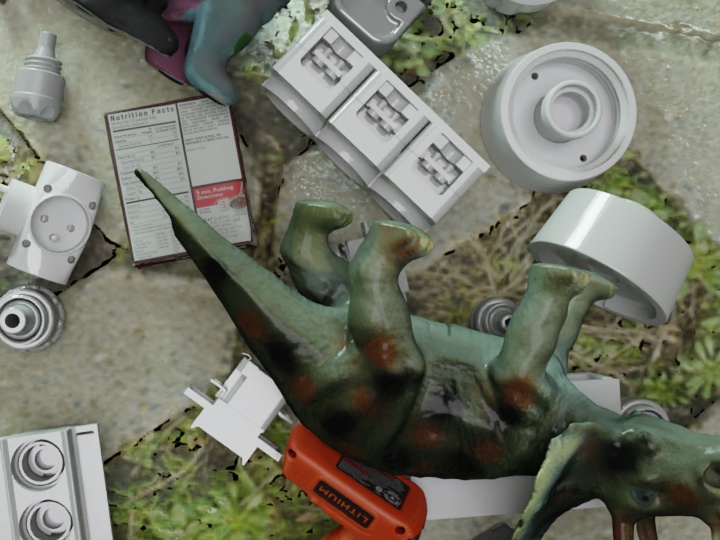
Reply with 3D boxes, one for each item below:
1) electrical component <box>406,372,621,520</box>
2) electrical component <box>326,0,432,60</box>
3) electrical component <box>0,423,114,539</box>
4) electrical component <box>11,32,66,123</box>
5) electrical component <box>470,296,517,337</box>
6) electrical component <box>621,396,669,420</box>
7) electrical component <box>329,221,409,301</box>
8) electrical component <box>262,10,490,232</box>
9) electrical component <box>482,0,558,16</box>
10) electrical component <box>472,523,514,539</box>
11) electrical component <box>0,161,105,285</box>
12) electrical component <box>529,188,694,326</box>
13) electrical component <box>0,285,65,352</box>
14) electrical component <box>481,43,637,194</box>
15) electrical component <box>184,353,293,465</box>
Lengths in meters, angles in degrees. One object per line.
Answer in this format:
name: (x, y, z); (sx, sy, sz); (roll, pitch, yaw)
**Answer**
electrical component: (0.105, 0.123, 0.767); (0.150, 0.062, 0.089); (-3, 89, -5)
electrical component: (0.020, -0.197, 0.763); (0.054, 0.059, 0.095); (40, 77, -5)
electrical component: (-0.210, 0.169, 0.739); (0.079, 0.063, 0.121); (-8, 90, -5)
electrical component: (-0.225, -0.137, 0.757); (0.035, 0.035, 0.061); (9, 86, -5)
electrical component: (0.100, 0.037, 0.768); (0.035, 0.061, 0.035); (0, 89, -5)
electrical component: (0.203, 0.114, 0.776); (0.043, 0.062, 0.043); (0, 89, -5)
electrical component: (0.000, 0.000, 0.769); (0.055, 0.048, 0.066); (-12, 90, -12)
electrical component: (0.008, -0.096, 0.749); (0.150, 0.089, 0.061); (43, 86, -3)
electrical component: (0.120, -0.226, 0.780); (0.080, 0.051, 0.080); (0, 89, -5)
electrical component: (0.081, 0.235, 0.740); (0.109, 0.109, 0.056); (-30, 94, -5)
electrical component: (-0.228, -0.039, 0.745); (0.079, 0.044, 0.077); (22, 87, -23)
electrical component: (0.181, -0.015, 0.756); (0.108, 0.108, 0.060); (33, 81, -4)
electrical component: (-0.232, 0.034, 0.740); (0.048, 0.062, 0.048); (0, 89, -5)
electrical component: (0.146, -0.111, 0.775); (0.108, 0.060, 0.108); (0, 89, -5)
electrical component: (-0.082, 0.097, 0.762); (0.081, 0.042, 0.063); (36, 83, -4)
